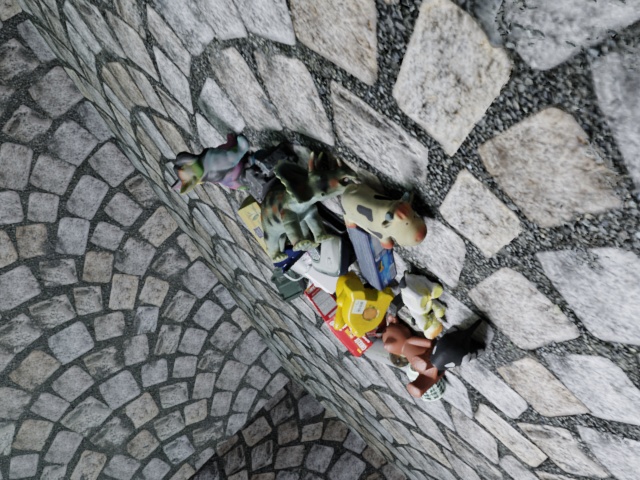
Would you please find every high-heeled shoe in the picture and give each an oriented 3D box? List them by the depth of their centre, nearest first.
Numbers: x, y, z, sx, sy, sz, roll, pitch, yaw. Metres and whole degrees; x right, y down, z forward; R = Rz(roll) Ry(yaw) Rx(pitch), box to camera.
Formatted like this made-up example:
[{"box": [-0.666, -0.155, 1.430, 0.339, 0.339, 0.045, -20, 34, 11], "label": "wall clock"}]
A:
[{"box": [0.265, 0.240, 1.107, 0.086, 0.145, 0.248, 42, 159, 22], "label": "high-heeled shoe"}]

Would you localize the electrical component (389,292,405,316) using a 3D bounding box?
[{"box": [0.182, 0.137, 1.218, 0.021, 0.063, 0.094, 41, 159, 23], "label": "electrical component"}]

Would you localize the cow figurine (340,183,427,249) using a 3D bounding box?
[{"box": [0.116, -0.048, 0.981, 0.195, 0.085, 0.127, 34, 163, 40], "label": "cow figurine"}]

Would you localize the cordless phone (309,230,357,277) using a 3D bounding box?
[{"box": [-0.003, -0.003, 1.300, 0.184, 0.089, 0.147, 53, 162, -23], "label": "cordless phone"}]

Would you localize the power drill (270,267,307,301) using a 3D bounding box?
[{"box": [-0.095, 0.114, 1.703, 0.231, 0.086, 0.207, 62, -168, -18], "label": "power drill"}]

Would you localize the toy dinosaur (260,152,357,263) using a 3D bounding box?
[{"box": [-0.071, -0.062, 1.187, 0.405, 0.131, 0.192, -24, 83, 60], "label": "toy dinosaur"}]

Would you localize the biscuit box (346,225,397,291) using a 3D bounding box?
[{"box": [0.115, 0.024, 1.153, 0.063, 0.059, 0.202, 33, 156, 36], "label": "biscuit box"}]

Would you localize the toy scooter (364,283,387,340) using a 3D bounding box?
[{"box": [0.133, 0.207, 1.400, 0.183, 0.075, 0.135, 89, 166, -56], "label": "toy scooter"}]

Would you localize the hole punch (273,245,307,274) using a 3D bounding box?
[{"box": [-0.088, 0.022, 1.427, 0.092, 0.116, 0.142, 40, -177, -8], "label": "hole punch"}]

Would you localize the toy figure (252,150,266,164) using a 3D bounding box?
[{"box": [-0.136, -0.167, 1.352, 0.154, 0.058, 0.064, 83, 180, -62], "label": "toy figure"}]

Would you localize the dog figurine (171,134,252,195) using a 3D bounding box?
[{"box": [-0.275, -0.171, 1.400, 0.109, 0.219, 0.191, 31, 154, 51], "label": "dog figurine"}]

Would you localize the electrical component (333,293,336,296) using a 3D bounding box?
[{"box": [0.042, 0.117, 1.523, 0.074, 0.048, 0.119, 52, 160, -7], "label": "electrical component"}]

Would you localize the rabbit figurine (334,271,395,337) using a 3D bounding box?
[{"box": [0.090, 0.145, 1.302, 0.173, 0.122, 0.162, -125, 38, -57], "label": "rabbit figurine"}]

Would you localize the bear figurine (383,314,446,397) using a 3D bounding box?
[{"box": [0.215, 0.276, 1.337, 0.196, 0.132, 0.120, 30, 124, 37], "label": "bear figurine"}]

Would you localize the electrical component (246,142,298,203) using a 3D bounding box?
[{"box": [-0.111, -0.156, 1.219, 0.058, 0.115, 0.134, 44, 163, 6], "label": "electrical component"}]

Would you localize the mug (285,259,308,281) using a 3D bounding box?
[{"box": [-0.052, 0.073, 1.571, 0.107, 0.109, 0.081, 36, 153, -1], "label": "mug"}]

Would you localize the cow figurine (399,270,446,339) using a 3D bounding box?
[{"box": [0.213, 0.140, 1.147, 0.098, 0.068, 0.167, 39, 157, 43], "label": "cow figurine"}]

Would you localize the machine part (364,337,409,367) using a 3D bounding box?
[{"box": [0.191, 0.313, 1.529, 0.079, 0.079, 0.243, 52, 161, -9], "label": "machine part"}]

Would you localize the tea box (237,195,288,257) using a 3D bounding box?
[{"box": [-0.153, -0.049, 1.532, 0.169, 0.068, 0.098, 56, -157, -19], "label": "tea box"}]
